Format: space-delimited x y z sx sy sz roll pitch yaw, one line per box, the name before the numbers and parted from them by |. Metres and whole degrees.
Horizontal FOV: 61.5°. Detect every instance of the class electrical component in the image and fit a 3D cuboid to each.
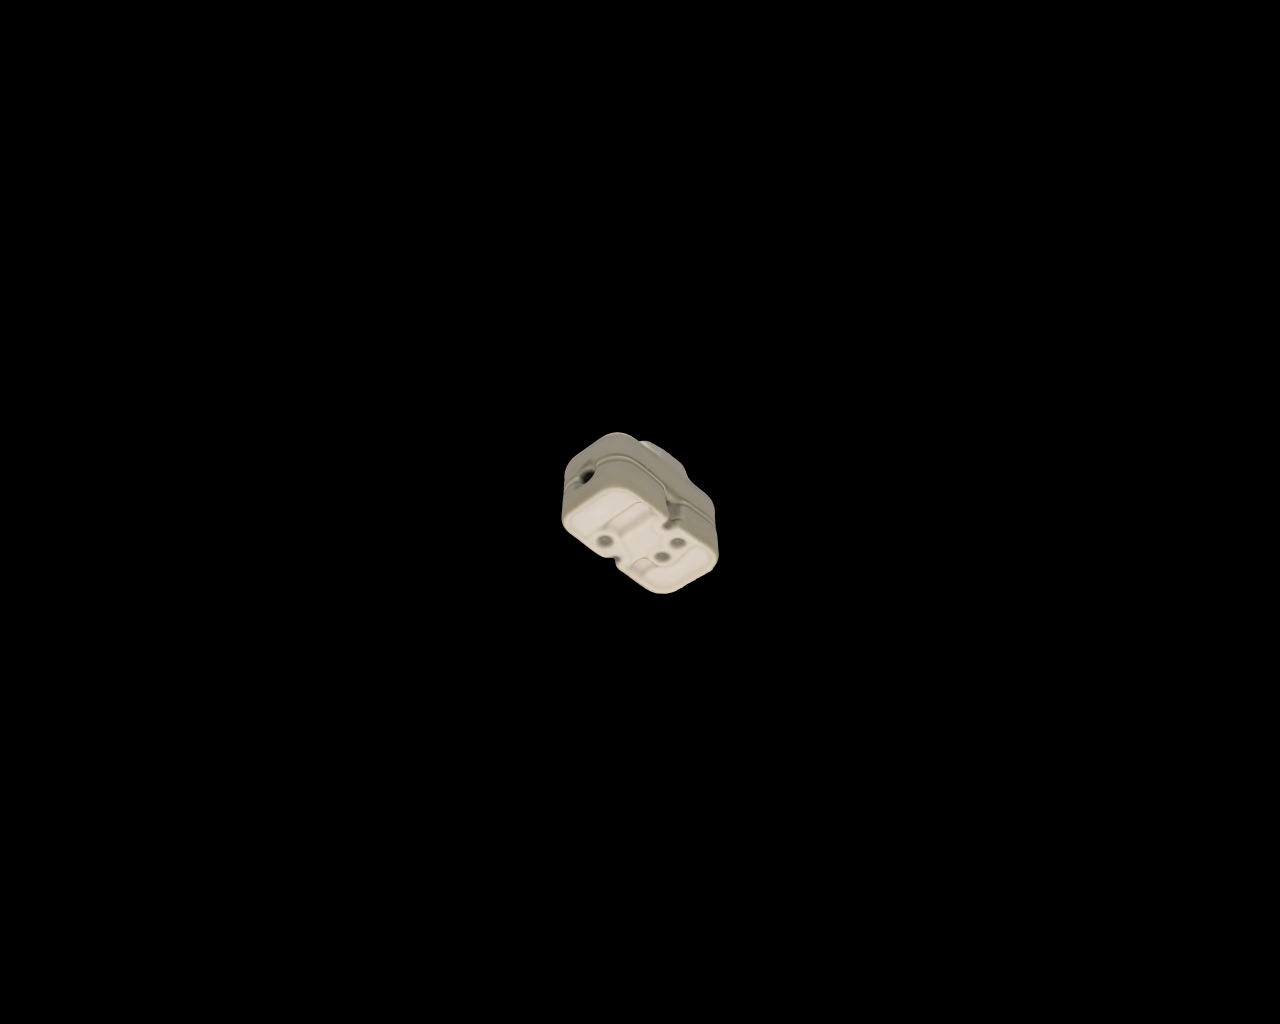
electrical component | 0.001 -0.003 0.650 0.053 0.059 0.095 -33 -54 29
